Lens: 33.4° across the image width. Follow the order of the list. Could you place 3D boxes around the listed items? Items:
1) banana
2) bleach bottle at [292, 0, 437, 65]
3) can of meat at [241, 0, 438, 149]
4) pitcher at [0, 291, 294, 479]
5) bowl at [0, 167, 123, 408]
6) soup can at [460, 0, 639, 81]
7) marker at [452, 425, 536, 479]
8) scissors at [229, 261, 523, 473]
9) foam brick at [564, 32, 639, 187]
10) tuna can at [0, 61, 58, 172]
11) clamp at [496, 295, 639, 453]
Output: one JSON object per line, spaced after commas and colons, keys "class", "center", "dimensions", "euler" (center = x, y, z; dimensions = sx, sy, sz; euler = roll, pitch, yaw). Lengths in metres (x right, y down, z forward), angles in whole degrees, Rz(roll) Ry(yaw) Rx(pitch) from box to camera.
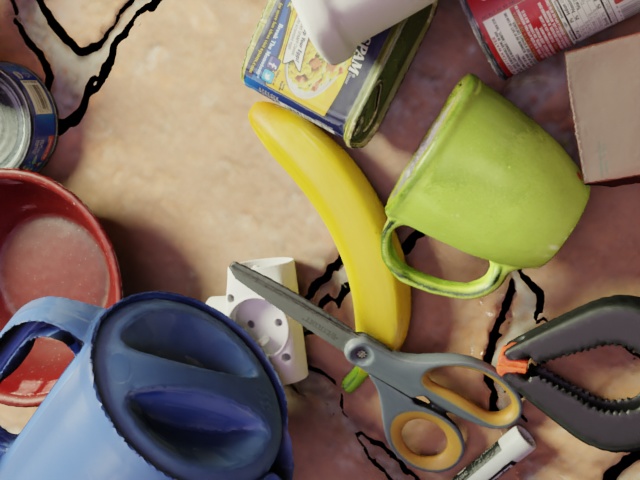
{"class": "banana", "center": [0.014, -0.001, 0.670], "dimensions": [0.070, 0.037, 0.198], "euler": [-17, 93, 17]}
{"class": "bleach bottle", "center": [0.094, -0.193, 0.561], "dimensions": [0.251, 0.068, 0.102], "euler": [-25, 81, 9]}
{"class": "can of meat", "center": [0.010, -0.119, 0.644], "dimensions": [0.084, 0.057, 0.102], "euler": [30, 105, 13]}
{"class": "pitcher", "center": [-0.145, 0.145, 0.670], "dimensions": [0.243, 0.144, 0.149], "euler": [-46, 60, 33]}
{"class": "bowl", "center": [-0.196, 0.029, 0.729], "dimensions": [0.162, 0.055, 0.162], "euler": [3, 99, 17]}
{"class": "soup can", "center": [0.134, -0.142, 0.596], "dimensions": [0.102, 0.068, 0.068], "euler": [-25, 90, 18]}
{"class": "marker", "center": [0.087, 0.162, 0.682], "dimensions": [0.121, 0.020, 0.020], "euler": [-44, 84, 18]}
{"class": "scissors", "center": [0.025, 0.086, 0.659], "dimensions": [0.201, 0.016, 0.096], "euler": [20, 115, -7]}
{"class": "foam brick", "center": [0.173, -0.071, 0.595], "dimensions": [0.053, 0.051, 0.078], "euler": [-9, 88, 32]}
{"class": "tuna can", "center": [-0.226, -0.080, 0.733], "dimensions": [0.086, 0.033, 0.086], "euler": [3, 99, 17]}
{"class": "clamp", "center": [0.210, 0.093, 0.624], "dimensions": [0.210, 0.036, 0.164], "euler": [-1, 97, 13]}
